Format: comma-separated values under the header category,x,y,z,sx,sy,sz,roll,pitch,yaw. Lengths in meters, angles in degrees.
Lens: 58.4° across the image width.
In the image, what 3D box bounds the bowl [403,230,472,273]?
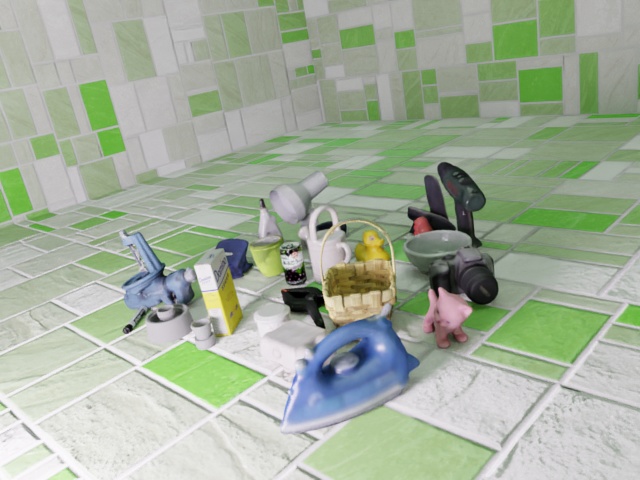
category,x,y,z,sx,sy,sz,roll,pitch,yaw
bowl,0.289,0.038,1.398,0.167,0.075,0.167,-9,19,4

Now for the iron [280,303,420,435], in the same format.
category,x,y,z,sx,sy,sz,roll,pitch,yaw
iron,0.036,0.208,0.951,0.259,0.141,0.118,-21,22,-27

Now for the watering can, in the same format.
category,x,y,z,sx,sy,sz,roll,pitch,yaw
watering can,0.012,0.006,1.447,0.172,0.194,0.101,1,22,29

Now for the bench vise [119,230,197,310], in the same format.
category,x,y,z,sx,sy,sz,roll,pitch,yaw
bench vise,-0.414,0.069,1.448,0.207,0.220,0.121,-11,20,-1

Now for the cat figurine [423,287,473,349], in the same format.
category,x,y,z,sx,sy,sz,roll,pitch,yaw
cat figurine,0.239,0.136,1.085,0.067,0.118,0.127,-15,20,-12

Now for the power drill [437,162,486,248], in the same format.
category,x,y,z,sx,sy,sz,roll,pitch,yaw
power drill,0.367,-0.087,1.506,0.075,0.209,0.229,-13,20,-7

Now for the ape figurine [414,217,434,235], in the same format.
category,x,y,z,sx,sy,sz,roll,pitch,yaw
ape figurine,0.275,-0.019,1.538,0.076,0.092,0.078,-1,22,24

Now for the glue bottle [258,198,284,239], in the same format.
category,x,y,z,sx,sy,sz,roll,pitch,yaw
glue bottle,-0.154,-0.040,1.691,0.078,0.173,0.037,-22,23,-30

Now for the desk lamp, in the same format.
category,x,y,z,sx,sy,sz,roll,pitch,yaw
desk lamp,-0.034,-0.087,1.701,0.204,0.214,0.117,-23,23,-32

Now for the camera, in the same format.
category,x,y,z,sx,sy,sz,roll,pitch,yaw
camera,0.315,0.078,1.231,0.143,0.101,0.136,-10,19,0

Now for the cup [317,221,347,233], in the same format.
category,x,y,z,sx,sy,sz,roll,pitch,yaw
cup,0.040,0.006,1.581,0.092,0.095,0.117,-17,21,-18

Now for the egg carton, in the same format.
category,x,y,z,sx,sy,sz,roll,pitch,yaw
egg carton,-0.044,0.208,1.098,0.107,0.069,0.149,-27,25,-38

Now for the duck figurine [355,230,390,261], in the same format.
category,x,y,z,sx,sy,sz,roll,pitch,yaw
duck figurine,0.135,0.015,1.524,0.078,0.086,0.104,-27,25,-38

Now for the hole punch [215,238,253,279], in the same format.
category,x,y,z,sx,sy,sz,roll,pitch,yaw
hole punch,-0.252,0.053,1.606,0.108,0.091,0.101,-1,21,24

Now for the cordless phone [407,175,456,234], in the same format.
category,x,y,z,sx,sy,sz,roll,pitch,yaw
cordless phone,0.305,-0.102,1.613,0.094,0.185,0.147,-19,21,-24
